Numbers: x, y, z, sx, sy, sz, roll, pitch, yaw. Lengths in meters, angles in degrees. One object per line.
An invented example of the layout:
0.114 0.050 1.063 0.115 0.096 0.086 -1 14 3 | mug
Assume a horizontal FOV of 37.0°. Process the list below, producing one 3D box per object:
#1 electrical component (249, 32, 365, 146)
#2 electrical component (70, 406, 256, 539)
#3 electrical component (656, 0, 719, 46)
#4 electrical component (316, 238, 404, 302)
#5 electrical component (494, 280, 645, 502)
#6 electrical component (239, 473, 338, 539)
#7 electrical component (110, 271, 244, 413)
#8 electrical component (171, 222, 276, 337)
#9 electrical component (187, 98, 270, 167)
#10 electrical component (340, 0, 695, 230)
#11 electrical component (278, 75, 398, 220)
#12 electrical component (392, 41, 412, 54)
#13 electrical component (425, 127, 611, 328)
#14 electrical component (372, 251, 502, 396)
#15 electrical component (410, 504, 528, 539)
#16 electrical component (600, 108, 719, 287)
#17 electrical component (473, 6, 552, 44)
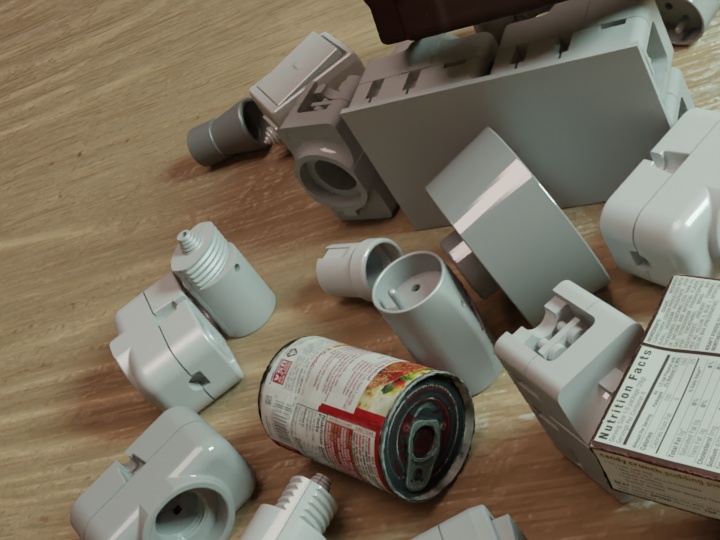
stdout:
-0.042 -0.136 0.848 0.096 0.061 0.061 -38 37 -3 | electrical component
-0.110 0.133 0.614 0.095 0.053 0.059 -46 38 -13 | electrical component
0.211 -0.193 0.727 0.079 0.043 0.077 11 56 44 | electrical component
0.000 0.000 0.686 0.046 0.040 0.040 0 49 46 | electrical component
0.111 0.058 0.492 0.050 0.089 0.056 -41 37 -7 | electrical component
-0.039 0.142 0.557 0.043 0.043 0.081 6 53 42 | electrical component
-0.125 0.052 0.713 0.059 0.053 0.095 -37 37 -2 | electrical component
-0.096 0.004 0.722 0.043 0.081 0.043 -22 39 19 | electrical component
-0.111 -0.111 0.894 0.065 0.044 0.044 -19 40 29 | electrical component
0.099 -0.094 0.654 0.186 0.105 0.060 -8 45 32 | electrical component
-0.009 -0.079 0.736 0.050 0.089 0.055 -1 49 38 | electrical component
0.038 -0.143 0.808 0.043 0.043 0.081 -4 47 36 | electrical component
0.079 -0.017 0.589 0.060 0.108 0.108 -38 36 6 | electrical component
0.040 0.020 0.600 0.043 0.077 0.079 -29 37 10 | electrical component
0.057 0.157 0.451 0.061 0.061 0.096 -30 37 8 | electrical component
0.183 -0.036 0.569 0.095 0.053 0.059 -47 38 -14 | electrical component
0.116 -0.197 0.806 0.062 0.048 0.048 -8 44 22 | electrical component
